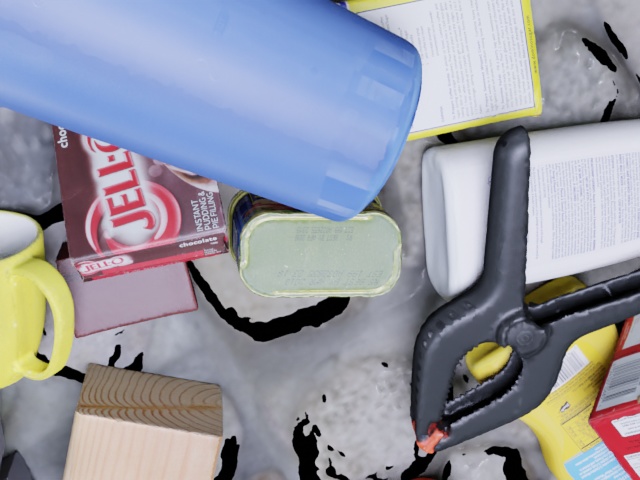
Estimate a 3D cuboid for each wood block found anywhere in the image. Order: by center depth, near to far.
[{"bbox_3d":[-0.126,0.197,0.688,0.090,0.090,0.206,11,102,-9],"label":"wood block"}]

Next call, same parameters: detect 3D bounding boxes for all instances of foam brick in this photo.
[{"bbox_3d":[-0.120,0.022,0.667,0.078,0.051,0.053,-12,103,-5],"label":"foam brick"}]

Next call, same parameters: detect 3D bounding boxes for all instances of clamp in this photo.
[{"bbox_3d":[0.115,0.041,0.643,0.164,0.036,0.210,37,108,-19],"label":"clamp"}]

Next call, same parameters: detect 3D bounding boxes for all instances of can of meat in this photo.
[{"bbox_3d":[-0.004,0.001,0.660,0.102,0.084,0.057,-1,102,-7],"label":"can of meat"}]

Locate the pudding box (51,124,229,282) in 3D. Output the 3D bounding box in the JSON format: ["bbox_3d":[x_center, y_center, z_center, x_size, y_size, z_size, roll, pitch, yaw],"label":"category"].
[{"bbox_3d":[-0.108,-0.038,0.633,0.090,0.039,0.113,-12,65,-5],"label":"pudding box"}]

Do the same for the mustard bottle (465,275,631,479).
[{"bbox_3d":[0.190,0.122,0.726,0.096,0.058,0.191,-39,104,2],"label":"mustard bottle"}]

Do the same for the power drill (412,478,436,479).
[{"bbox_3d":[0.050,0.267,0.713,0.184,0.057,0.187,-17,92,-18],"label":"power drill"}]

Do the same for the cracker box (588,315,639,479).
[{"bbox_3d":[0.275,0.129,0.685,0.072,0.164,0.213,-26,109,42],"label":"cracker box"}]

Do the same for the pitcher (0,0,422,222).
[{"bbox_3d":[-0.069,-0.110,0.566,0.242,0.145,0.149,22,134,-13],"label":"pitcher"}]

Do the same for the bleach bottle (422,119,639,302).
[{"bbox_3d":[0.195,-0.026,0.692,0.250,0.068,0.102,-7,107,-8],"label":"bleach bottle"}]

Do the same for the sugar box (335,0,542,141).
[{"bbox_3d":[0.044,-0.107,0.662,0.176,0.048,0.093,-11,104,-1],"label":"sugar box"}]
